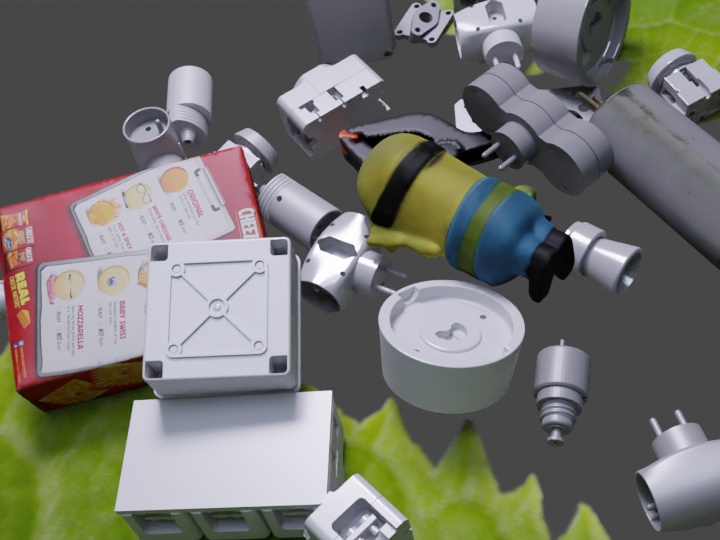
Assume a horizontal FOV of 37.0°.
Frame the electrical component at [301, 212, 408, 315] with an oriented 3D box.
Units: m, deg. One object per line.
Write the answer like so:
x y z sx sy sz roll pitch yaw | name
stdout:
0.000 0.000 0.884 0.079 0.043 0.077 20 60 23 | electrical component

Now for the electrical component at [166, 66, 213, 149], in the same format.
-0.163 -0.151 1.026 0.043 0.043 0.081 -8 53 5 | electrical component

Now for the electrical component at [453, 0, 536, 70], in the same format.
0.133 -0.215 1.017 0.077 0.043 0.079 -11 53 3 | electrical component

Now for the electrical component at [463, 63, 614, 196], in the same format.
0.135 -0.109 0.892 0.074 0.052 0.138 -38 62 -19 | electrical component

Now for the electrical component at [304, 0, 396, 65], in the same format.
-0.011 -0.255 1.031 0.078 0.113 0.057 -10 50 4 | electrical component

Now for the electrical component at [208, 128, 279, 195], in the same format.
-0.107 -0.094 0.974 0.066 0.048 0.055 34 74 30 | electrical component

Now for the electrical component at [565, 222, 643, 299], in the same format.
0.189 -0.009 0.854 0.055 0.045 0.045 30 64 28 | electrical component

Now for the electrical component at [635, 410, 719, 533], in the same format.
0.227 0.133 0.743 0.077 0.044 0.079 -17 53 -2 | electrical component

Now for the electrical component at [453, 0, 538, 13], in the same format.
0.135 -0.301 1.077 0.083 0.047 0.075 -1 54 10 | electrical component

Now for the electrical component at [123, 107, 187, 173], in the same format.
-0.176 -0.093 0.965 0.043 0.077 0.079 -23 53 -7 | electrical component

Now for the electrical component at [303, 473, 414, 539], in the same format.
0.000 0.182 0.721 0.050 0.089 0.056 -40 57 -18 | electrical component

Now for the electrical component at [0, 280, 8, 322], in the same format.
-0.308 0.026 0.927 0.046 0.040 0.040 -7 53 -1 | electrical component

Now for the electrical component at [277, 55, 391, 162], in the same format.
-0.026 -0.153 0.997 0.089 0.050 0.055 -32 55 -13 | electrical component

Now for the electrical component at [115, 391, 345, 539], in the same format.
-0.090 0.145 0.783 0.150 0.061 0.089 -4 53 8 | electrical component

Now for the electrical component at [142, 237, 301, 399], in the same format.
-0.100 0.036 0.791 0.109 0.056 0.108 -3 69 4 | electrical component

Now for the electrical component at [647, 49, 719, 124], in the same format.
0.287 -0.162 0.948 0.066 0.048 0.055 -28 61 -10 | electrical component

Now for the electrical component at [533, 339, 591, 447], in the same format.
0.147 0.092 0.790 0.040 0.040 0.078 4 55 14 | electrical component

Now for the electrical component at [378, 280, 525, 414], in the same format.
0.067 0.062 0.809 0.108 0.060 0.108 2 34 -1 | electrical component

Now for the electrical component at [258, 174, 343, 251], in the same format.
-0.057 -0.052 0.933 0.081 0.043 0.043 34 66 30 | electrical component

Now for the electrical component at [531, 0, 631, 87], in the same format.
0.195 -0.225 0.976 0.060 0.108 0.108 20 60 31 | electrical component
